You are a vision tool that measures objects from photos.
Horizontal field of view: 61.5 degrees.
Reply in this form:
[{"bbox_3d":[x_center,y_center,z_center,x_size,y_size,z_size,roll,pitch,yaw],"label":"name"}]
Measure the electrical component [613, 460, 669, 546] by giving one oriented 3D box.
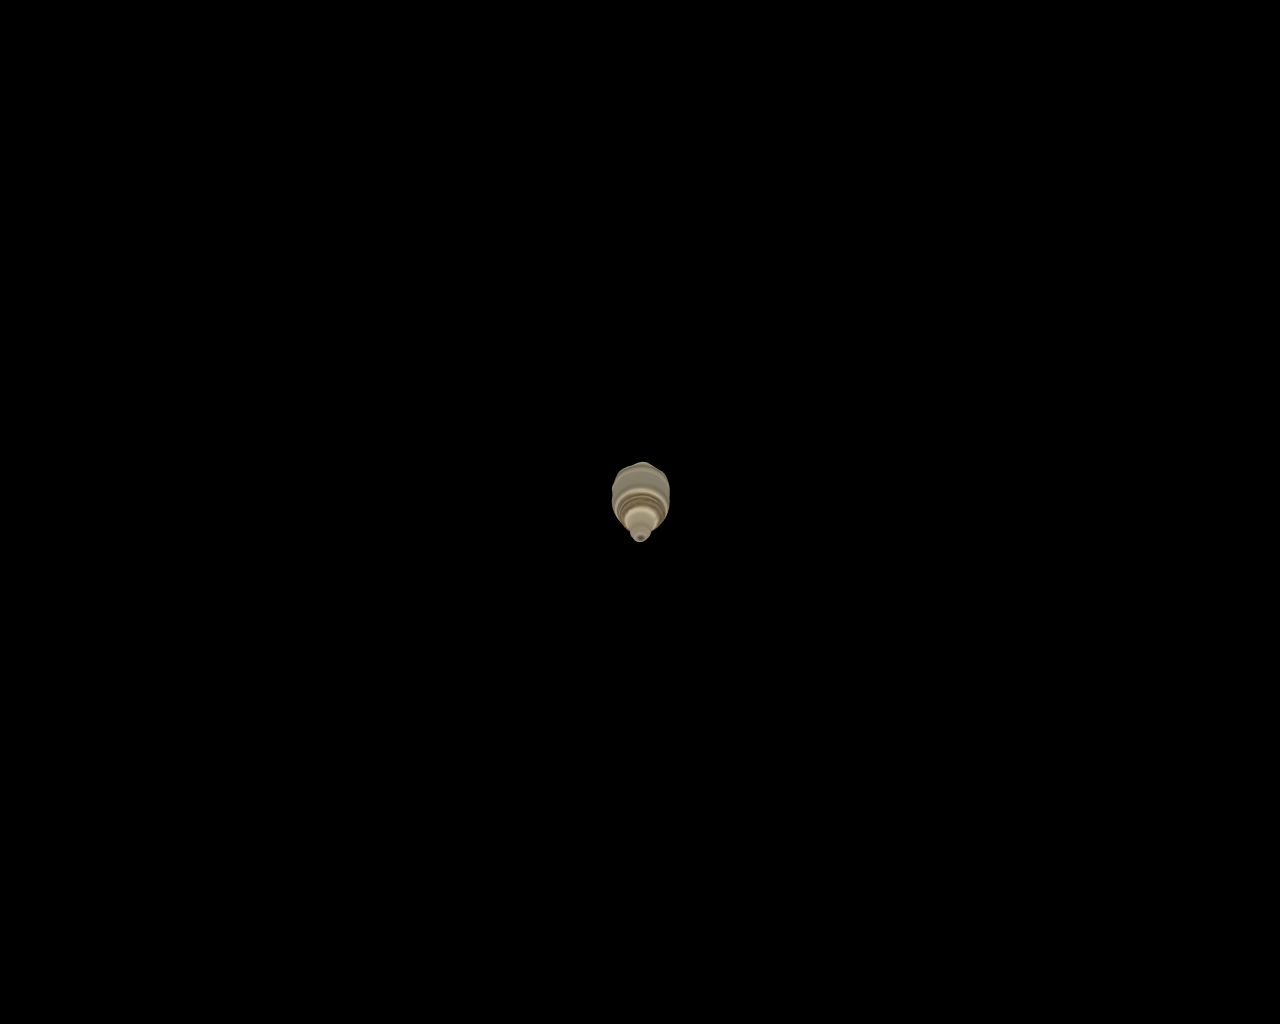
[{"bbox_3d":[0.001,-0.003,0.650,0.035,0.035,0.061,0,36,0],"label":"electrical component"}]
